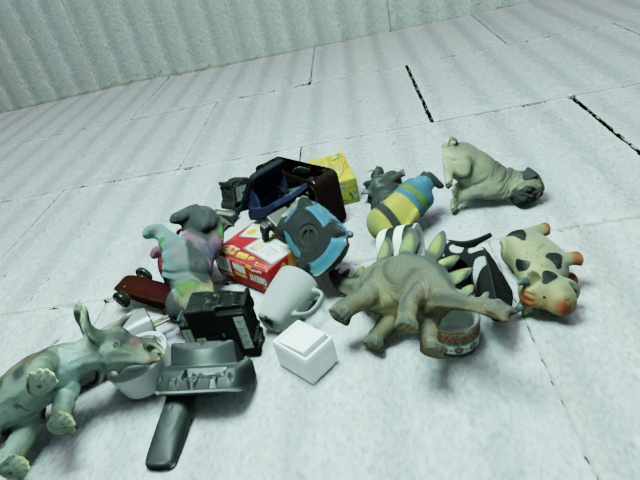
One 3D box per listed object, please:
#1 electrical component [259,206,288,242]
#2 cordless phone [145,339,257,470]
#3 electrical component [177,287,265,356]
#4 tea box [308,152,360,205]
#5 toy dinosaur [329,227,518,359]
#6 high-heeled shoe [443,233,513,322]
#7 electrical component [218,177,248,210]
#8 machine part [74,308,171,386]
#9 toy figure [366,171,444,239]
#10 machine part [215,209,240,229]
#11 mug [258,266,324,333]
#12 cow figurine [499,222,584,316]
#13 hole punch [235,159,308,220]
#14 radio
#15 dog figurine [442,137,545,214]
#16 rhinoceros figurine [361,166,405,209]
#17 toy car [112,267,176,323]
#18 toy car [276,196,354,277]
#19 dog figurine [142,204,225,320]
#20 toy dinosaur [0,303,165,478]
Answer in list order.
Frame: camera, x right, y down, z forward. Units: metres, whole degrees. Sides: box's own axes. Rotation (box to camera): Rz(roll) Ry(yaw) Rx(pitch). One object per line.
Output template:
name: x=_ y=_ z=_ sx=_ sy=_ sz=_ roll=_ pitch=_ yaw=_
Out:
electrical component: x=-0.074 y=-0.032 z=1.085 sx=0.078 sy=0.045 sz=0.102 roll=39 pitch=55 yaw=17
cordless phone: x=-0.182 y=0.247 z=0.800 sx=0.147 sy=0.088 sz=0.184 roll=-5 pitch=43 yaw=13
electrical component: x=-0.171 y=0.143 z=0.908 sx=0.134 sy=0.114 sz=0.058 roll=-6 pitch=30 yaw=10
tea box: x=0.033 y=-0.150 z=1.343 sx=0.098 sy=0.068 sz=0.170 roll=-15 pitch=32 yaw=-3
toy dinosaur: x=0.117 y=0.078 z=0.868 sx=0.198 sy=0.105 sz=0.472 roll=-50 pitch=26 yaw=-24
high-heeled shoe: x=0.230 y=0.068 z=0.890 sx=0.145 sy=0.086 sz=0.249 roll=-31 pitch=20 yaw=27
electrical component: x=-0.208 y=-0.124 z=1.388 sx=0.048 sy=0.074 sz=0.119 roll=5 pitch=15 yaw=28
machine part: x=-0.372 y=0.191 z=0.947 sx=0.243 sy=0.079 sz=0.079 roll=-26 pitch=33 yaw=-22
toy figure: x=0.171 y=-0.069 z=1.107 sx=0.089 sy=0.082 sz=0.180 roll=40 pitch=82 yaw=5
machine part: x=-0.259 y=-0.035 z=1.303 sx=0.084 sy=0.039 sz=0.139 roll=10 pitch=36 yaw=21
mug: x=-0.052 y=0.114 z=0.954 sx=0.110 sy=0.080 sz=0.107 roll=16 pitch=53 yaw=29
cow figurine: x=0.358 y=0.050 z=0.883 sx=0.127 sy=0.085 sz=0.195 roll=-9 pitch=33 yaw=-4
hole punch: x=-0.100 y=-0.094 z=1.151 sx=0.092 sy=0.115 sz=0.142 roll=41 pitch=50 yaw=9
radio: x=-0.049 y=-0.112 z=1.252 sx=0.230 sy=0.130 sz=0.073 roll=20 pitch=42 yaw=42
dog figurine: x=0.360 y=-0.148 z=1.123 sx=0.191 sy=0.172 sz=0.121 roll=-9 pitch=42 yaw=21
rhinoceros figurine: x=0.151 y=-0.111 z=1.241 sx=0.112 sy=0.073 sz=0.190 roll=-17 pitch=31 yaw=14
toy car: x=-0.326 y=0.111 z=1.079 sx=0.202 sy=0.053 sz=0.089 roll=9 pitch=48 yaw=26
toy car: x=-0.002 y=-0.003 z=1.012 sx=0.109 sy=0.103 sz=0.162 roll=-49 pitch=56 yaw=12
dog figurine: x=-0.225 y=0.054 z=1.012 sx=0.191 sy=0.108 sz=0.219 roll=-30 pitch=66 yaw=-28
toy dinosaur: x=-0.441 y=0.237 z=0.813 sx=0.405 sy=0.131 sz=0.192 roll=-33 pitch=23 yaw=3
